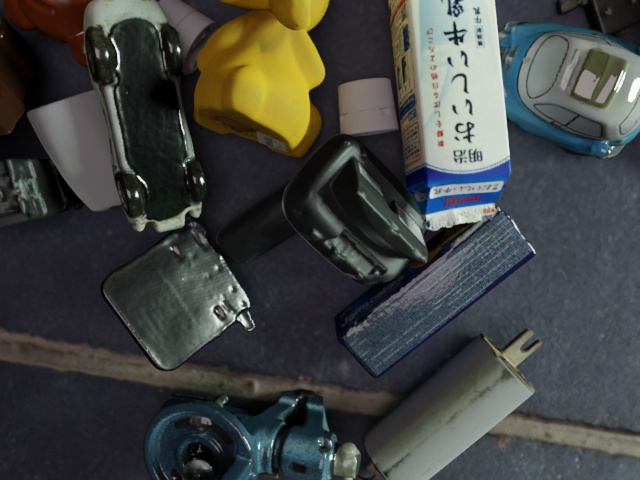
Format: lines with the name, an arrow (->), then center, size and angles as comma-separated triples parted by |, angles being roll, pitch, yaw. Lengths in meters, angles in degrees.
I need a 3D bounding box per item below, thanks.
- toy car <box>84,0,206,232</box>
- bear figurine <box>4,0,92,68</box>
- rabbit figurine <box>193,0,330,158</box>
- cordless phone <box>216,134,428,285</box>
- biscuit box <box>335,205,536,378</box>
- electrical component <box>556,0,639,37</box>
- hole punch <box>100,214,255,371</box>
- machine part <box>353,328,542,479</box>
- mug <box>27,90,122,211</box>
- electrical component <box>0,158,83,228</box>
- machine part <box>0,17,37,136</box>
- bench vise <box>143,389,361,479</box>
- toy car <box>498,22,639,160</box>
toy car -> -0.150, -0.103, 0.468 | 0.073, 0.056, 0.201 | -17, 114, -27
bear figurine -> -0.190, -0.262, 0.468 | 0.120, 0.132, 0.195 | 28, 122, 10
rabbit figurine -> -0.047, -0.178, 0.465 | 0.122, 0.162, 0.173 | 22, 83, 9
cordless phone -> -0.001, -0.002, 0.526 | 0.184, 0.089, 0.146 | -29, 126, 28
biscuit box -> 0.108, 0.048, 0.536 | 0.203, 0.059, 0.062 | -40, 99, 8
electrical component -> 0.271, -0.220, 0.499 | 0.094, 0.021, 0.063 | -22, 100, 5
hole punch -> -0.146, 0.055, 0.540 | 0.116, 0.092, 0.142 | -36, 96, -23
machine part -> 0.130, 0.178, 0.552 | 0.079, 0.079, 0.243 | 45, 98, -7
mug -> -0.202, -0.088, 0.514 | 0.110, 0.081, 0.107 | -18, 111, -6
electrical component -> -0.311, -0.036, 0.502 | 0.134, 0.115, 0.058 | -13, 97, 4
machine part -> -0.344, -0.136, 0.468 | 0.179, 0.056, 0.179 | -4, 60, 6
bench vise -> -0.083, 0.218, 0.493 | 0.224, 0.240, 0.128 | 17, 105, 14
toy car -> 0.231, -0.139, 0.476 | 0.162, 0.103, 0.109 | 22, 100, -5
